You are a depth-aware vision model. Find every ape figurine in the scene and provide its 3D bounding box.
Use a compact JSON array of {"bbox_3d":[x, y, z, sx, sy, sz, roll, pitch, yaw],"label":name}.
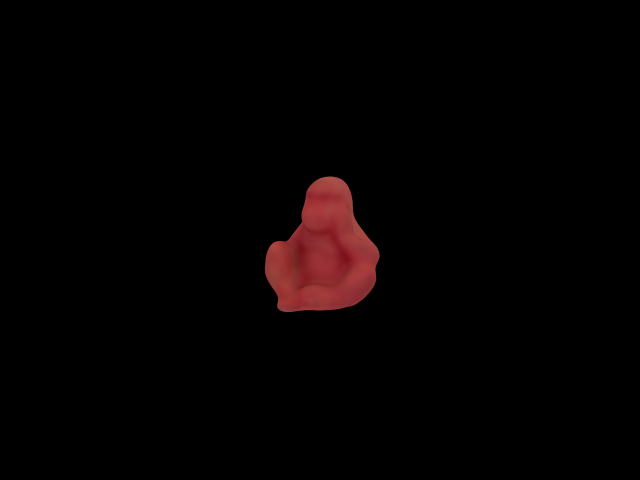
[{"bbox_3d":[0.004,0.001,0.400,0.077,0.092,0.076,0,0,24],"label":"ape figurine"}]
